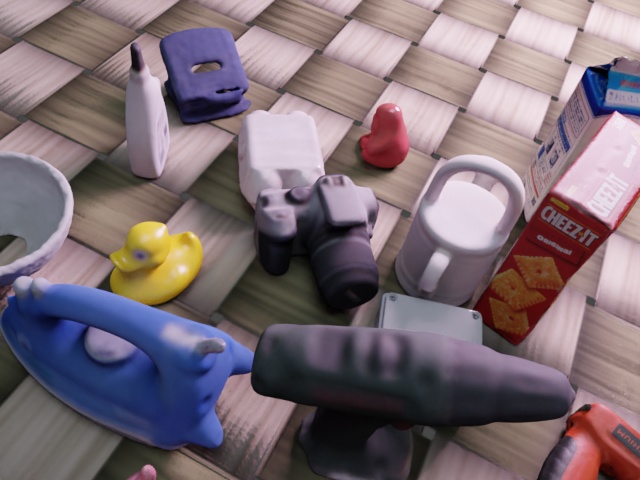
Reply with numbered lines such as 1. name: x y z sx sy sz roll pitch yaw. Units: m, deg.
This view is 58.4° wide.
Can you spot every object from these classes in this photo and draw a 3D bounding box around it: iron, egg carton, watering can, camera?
1. iron: -0.191 0.086 0.512 0.258 0.141 0.119 19 52 5
2. egg carton: -0.050 -0.102 0.724 0.107 0.069 0.150 -2 54 -11
3. watering can: 0.152 -0.023 0.620 0.101 0.194 0.173 11 52 -1
4. camera: 0.006 0.002 0.635 0.143 0.101 0.136 -6 54 -14

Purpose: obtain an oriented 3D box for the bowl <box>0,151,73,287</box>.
1. bowl: -0.341 -0.010 0.601 0.167 0.075 0.167 5 53 -6

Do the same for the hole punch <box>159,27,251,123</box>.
1. hole punch: -0.155 -0.227 0.787 0.109 0.091 0.101 -18 58 -22

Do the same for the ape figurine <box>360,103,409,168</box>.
1. ape figurine: 0.087 -0.145 0.766 0.076 0.092 0.078 33 55 15

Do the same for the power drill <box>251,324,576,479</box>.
1. power drill: 0.056 0.138 0.473 0.229 0.208 0.075 12 52 -1

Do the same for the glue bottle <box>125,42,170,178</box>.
1. glue bottle: -0.205 -0.156 0.672 0.037 0.173 0.078 7 52 -4

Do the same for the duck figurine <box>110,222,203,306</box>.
1. duck figurine: -0.174 0.014 0.605 0.105 0.086 0.077 -30 63 -28

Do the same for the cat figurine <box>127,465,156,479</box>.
1. cat figurine: -0.168 0.223 0.428 0.067 0.118 0.128 36 56 17
